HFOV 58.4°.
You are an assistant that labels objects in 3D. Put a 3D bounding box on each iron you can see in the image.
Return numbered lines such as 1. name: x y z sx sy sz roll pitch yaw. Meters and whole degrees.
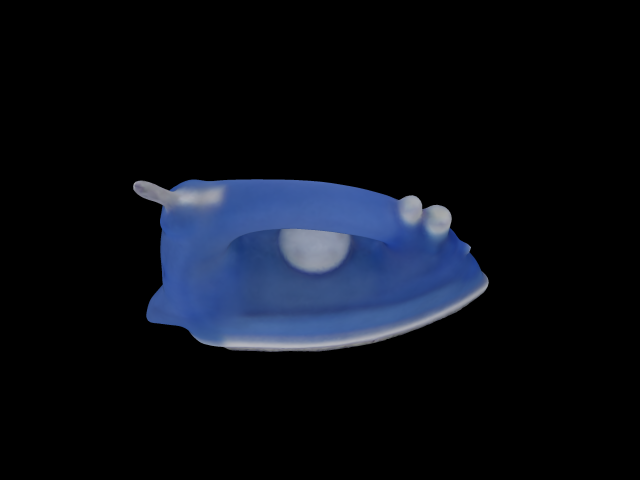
1. iron: 0.004 0.001 0.400 0.258 0.141 0.118 0 61 0
